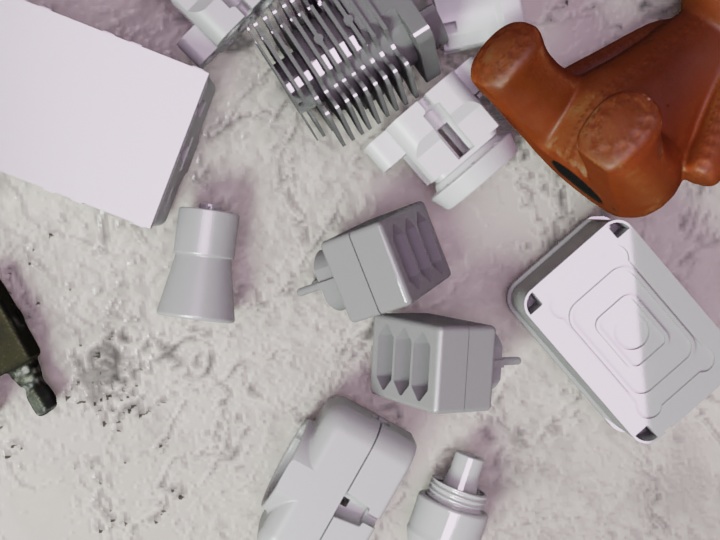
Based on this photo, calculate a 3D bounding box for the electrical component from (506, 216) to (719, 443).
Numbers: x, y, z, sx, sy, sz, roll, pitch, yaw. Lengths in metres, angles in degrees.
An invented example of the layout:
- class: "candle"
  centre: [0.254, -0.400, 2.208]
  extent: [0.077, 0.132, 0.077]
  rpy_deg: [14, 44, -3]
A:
- class: "electrical component"
  centre: [0.147, 0.032, 0.614]
  extent: [0.078, 0.057, 0.113]
  rpy_deg: [-41, 94, 0]

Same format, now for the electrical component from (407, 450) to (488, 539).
- class: "electrical component"
  centre: [0.054, 0.136, 0.623]
  extent: [0.043, 0.043, 0.062]
  rpy_deg: [19, 91, -4]

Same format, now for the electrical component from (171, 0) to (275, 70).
- class: "electrical component"
  centre: [-0.081, -0.159, 0.593]
  extent: [0.078, 0.058, 0.057]
  rpy_deg: [-45, 97, 1]

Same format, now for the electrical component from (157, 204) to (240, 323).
- class: "electrical component"
  centre: [-0.089, -0.005, 0.610]
  extent: [0.044, 0.044, 0.065]
  rpy_deg: [7, 88, -3]

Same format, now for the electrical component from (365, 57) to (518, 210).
- class: "electrical component"
  centre: [0.051, -0.072, 0.604]
  extent: [0.078, 0.058, 0.057]
  rpy_deg: [-41, 92, 0]

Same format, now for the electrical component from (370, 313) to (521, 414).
- class: "electrical component"
  centre: [0.056, 0.051, 0.611]
  extent: [0.077, 0.066, 0.047]
  rpy_deg: [1, 94, -32]

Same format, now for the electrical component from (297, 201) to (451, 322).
- class: "electrical component"
  centre: [0.000, 0.000, 0.606]
  extent: [0.077, 0.066, 0.047]
  rpy_deg: [-19, 95, 28]

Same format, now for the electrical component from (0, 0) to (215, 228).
- class: "electrical component"
  centre: [-0.166, -0.091, 0.590]
  extent: [0.150, 0.061, 0.089]
  rpy_deg: [21, 92, -4]

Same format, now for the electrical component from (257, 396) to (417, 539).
- class: "electrical component"
  centre: [-0.017, 0.123, 0.614]
  extent: [0.059, 0.053, 0.095]
  rpy_deg: [29, 91, -4]

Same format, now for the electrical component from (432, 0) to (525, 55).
- class: "electrical component"
  centre: [0.067, -0.144, 0.610]
  extent: [0.046, 0.040, 0.040]
  rpy_deg: [-13, 94, 3]
